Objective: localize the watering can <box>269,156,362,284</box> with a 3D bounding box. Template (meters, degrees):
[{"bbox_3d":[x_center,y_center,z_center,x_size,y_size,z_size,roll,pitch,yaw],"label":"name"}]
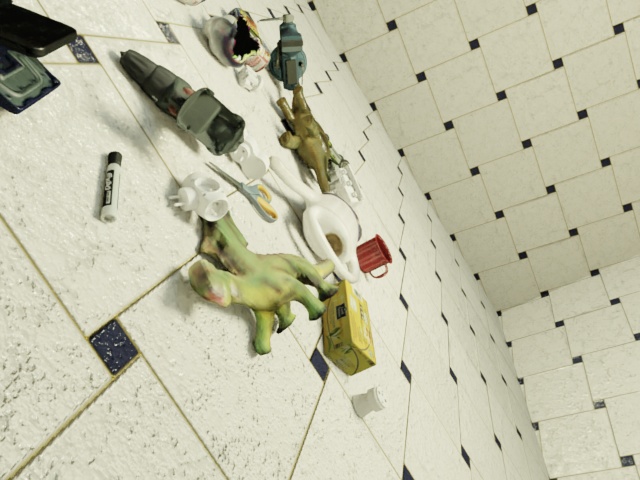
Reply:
[{"bbox_3d":[0.004,-0.061,1.205,0.346,0.103,0.227,59,19,-8],"label":"watering can"}]

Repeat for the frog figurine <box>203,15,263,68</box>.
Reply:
[{"bbox_3d":[-0.233,-0.498,1.273,0.161,0.122,0.136,31,7,38],"label":"frog figurine"}]

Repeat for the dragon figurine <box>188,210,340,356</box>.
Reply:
[{"bbox_3d":[-0.094,0.034,0.865,0.242,0.121,0.416,51,20,-5],"label":"dragon figurine"}]
